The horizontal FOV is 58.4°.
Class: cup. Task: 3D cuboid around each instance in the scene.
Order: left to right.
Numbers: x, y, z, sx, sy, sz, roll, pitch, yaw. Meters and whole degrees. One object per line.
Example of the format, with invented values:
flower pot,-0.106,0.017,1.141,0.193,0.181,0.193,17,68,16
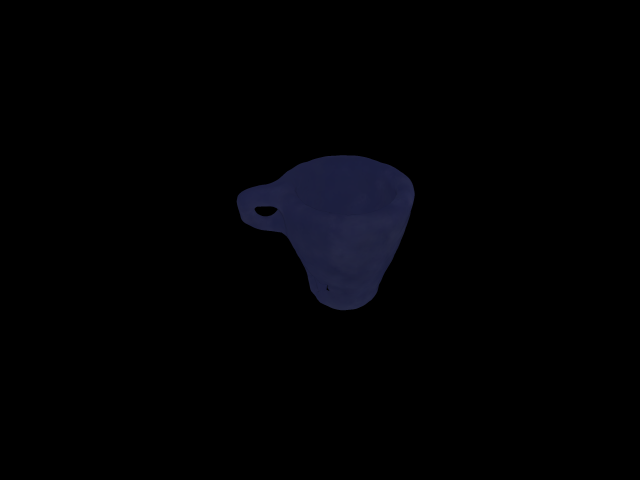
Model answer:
cup,0.004,0.001,0.400,0.118,0.095,0.091,-2,36,-2
